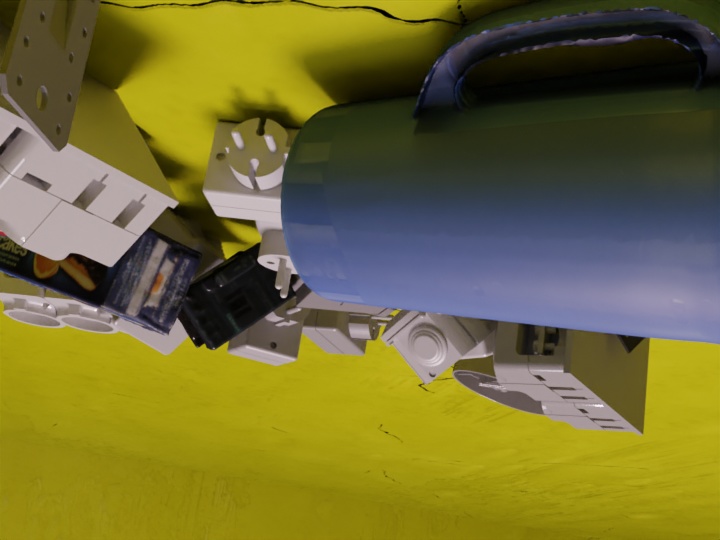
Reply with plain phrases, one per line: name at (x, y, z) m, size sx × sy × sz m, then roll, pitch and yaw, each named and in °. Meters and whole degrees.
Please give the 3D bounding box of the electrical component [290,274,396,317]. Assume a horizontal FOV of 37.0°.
electrical component at (0.000, 0.000, 0.775) m, size 0.096 × 0.061 × 0.062 m, roll 13°, pitch 162°, yaw -14°

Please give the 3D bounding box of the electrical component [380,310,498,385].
electrical component at (0.058, 0.038, 0.749) m, size 0.051 × 0.080 × 0.080 m, roll 51°, pitch 161°, yaw 5°

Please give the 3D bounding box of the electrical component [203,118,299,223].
electrical component at (-0.056, -0.063, 0.626) m, size 0.066 × 0.047 × 0.076 m, roll 7°, pitch 162°, yaw 8°

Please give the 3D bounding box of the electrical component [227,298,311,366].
electrical component at (-0.063, 0.027, 0.852) m, size 0.047 × 0.083 × 0.076 m, roll 18°, pitch 160°, yaw -26°

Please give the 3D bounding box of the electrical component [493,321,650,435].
electrical component at (0.154, 0.045, 0.770) m, size 0.060 × 0.105 × 0.186 m, roll -1°, pitch 160°, yaw 29°

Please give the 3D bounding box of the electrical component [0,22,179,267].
electrical component at (-0.191, -0.078, 0.524) m, size 0.060 × 0.105 × 0.186 m, roll -45°, pitch 140°, yaw 13°

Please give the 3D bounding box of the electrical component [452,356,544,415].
electrical component at (0.136, 0.096, 1.007) m, size 0.099 × 0.064 × 0.099 m, roll 8°, pitch 163°, yaw 2°

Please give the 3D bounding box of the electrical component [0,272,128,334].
electrical component at (-0.233, 0.018, 0.944) m, size 0.150 × 0.061 × 0.089 m, roll 5°, pitch 162°, yaw 11°

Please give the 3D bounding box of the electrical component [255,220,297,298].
electrical component at (-0.044, -0.022, 0.695) m, size 0.044 × 0.079 × 0.077 m, roll 6°, pitch 162°, yaw 8°

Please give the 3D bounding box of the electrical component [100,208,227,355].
electrical component at (-0.148, 0.008, 0.821) m, size 0.048 × 0.100 × 0.099 m, roll 46°, pitch 178°, yaw 26°

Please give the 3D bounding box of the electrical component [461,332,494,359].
electrical component at (0.096, 0.027, 0.823) m, size 0.077 × 0.065 × 0.047 m, roll -15°, pitch -177°, yaw -43°

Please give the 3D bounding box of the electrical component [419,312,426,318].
electrical component at (0.045, -0.009, 0.694) m, size 0.044 × 0.079 × 0.077 m, roll 9°, pitch 165°, yaw -31°

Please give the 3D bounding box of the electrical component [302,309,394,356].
electrical component at (-0.004, 0.042, 0.931) m, size 0.076 × 0.047 × 0.083 m, roll 3°, pitch 162°, yaw 19°
